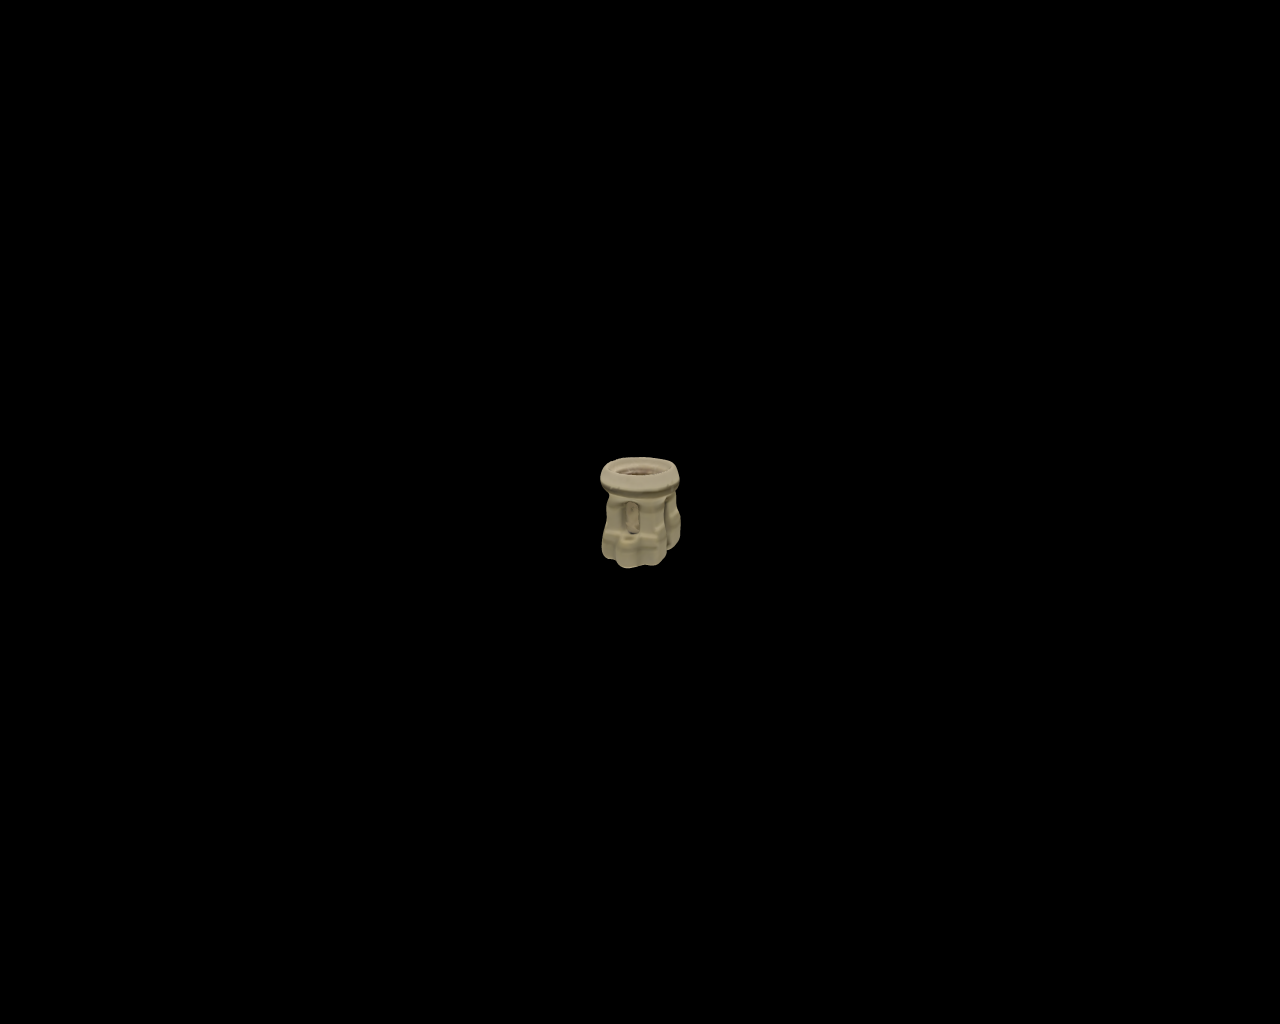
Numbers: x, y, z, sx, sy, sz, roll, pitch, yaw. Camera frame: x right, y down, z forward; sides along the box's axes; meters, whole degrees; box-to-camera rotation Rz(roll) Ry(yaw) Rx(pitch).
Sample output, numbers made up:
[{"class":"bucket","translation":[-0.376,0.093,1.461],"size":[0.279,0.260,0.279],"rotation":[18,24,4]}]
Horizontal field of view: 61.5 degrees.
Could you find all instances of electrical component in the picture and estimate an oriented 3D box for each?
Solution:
[{"class":"electrical component","translation":[0.001,-0.003,0.650],"size":[0.048,0.055,0.066],"rotation":[7,22,18]}]
